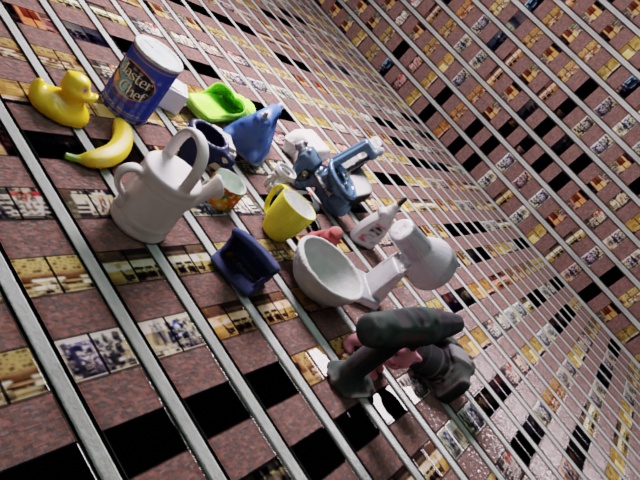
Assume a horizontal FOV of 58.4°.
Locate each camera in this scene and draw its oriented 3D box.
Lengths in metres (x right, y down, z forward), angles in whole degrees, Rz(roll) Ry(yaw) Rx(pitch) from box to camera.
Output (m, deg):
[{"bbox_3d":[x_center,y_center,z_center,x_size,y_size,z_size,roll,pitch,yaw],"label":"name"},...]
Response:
[{"bbox_3d":[0.251,0.249,1.217,0.137,0.100,0.143,32,28,-24],"label":"camera"}]

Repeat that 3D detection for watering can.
[{"bbox_3d":[-0.231,-0.094,0.900,0.101,0.193,0.173,50,25,12],"label":"watering can"}]

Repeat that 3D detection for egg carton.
[{"bbox_3d":[-0.037,-0.255,1.587,0.107,0.069,0.151,49,25,8],"label":"egg carton"}]

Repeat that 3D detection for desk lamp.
[{"bbox_3d":[0.167,0.055,1.252,0.204,0.213,0.117,26,31,-35],"label":"desk lamp"}]

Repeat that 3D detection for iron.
[{"bbox_3d":[-0.140,-0.279,1.384,0.119,0.141,0.258,41,25,-8],"label":"iron"}]

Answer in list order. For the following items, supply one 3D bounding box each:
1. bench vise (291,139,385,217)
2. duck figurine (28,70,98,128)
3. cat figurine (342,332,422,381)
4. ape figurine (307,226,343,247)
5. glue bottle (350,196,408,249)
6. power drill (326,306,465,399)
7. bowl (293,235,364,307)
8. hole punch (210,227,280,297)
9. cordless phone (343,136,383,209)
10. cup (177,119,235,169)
[{"bbox_3d":[0.040,-0.183,1.416,0.208,0.219,0.121,32,28,-25],"label":"bench vise"},{"bbox_3d":[-0.428,-0.249,0.968,0.105,0.086,0.077,27,30,-33],"label":"duck figurine"},{"bbox_3d":[0.126,0.201,1.080,0.127,0.117,0.067,49,25,9],"label":"cat figurine"},{"bbox_3d":[0.011,0.004,1.238,0.078,0.092,0.076,47,25,6],"label":"ape figurine"},{"bbox_3d":[0.157,-0.051,1.446,0.078,0.173,0.037,26,31,-35],"label":"glue bottle"},{"bbox_3d":[0.120,0.186,0.988,0.231,0.208,0.075,14,38,-47],"label":"power drill"},{"bbox_3d":[0.003,0.075,1.139,0.168,0.074,0.167,35,27,-20],"label":"bowl"},{"bbox_3d":[-0.121,0.026,1.006,0.108,0.091,0.101,46,25,2],"label":"hole punch"},{"bbox_3d":[0.111,-0.192,1.578,0.094,0.184,0.147,19,35,-42],"label":"cordless phone"},{"bbox_3d":[-0.230,-0.167,1.130,0.118,0.094,0.092,44,25,0],"label":"cup"}]
